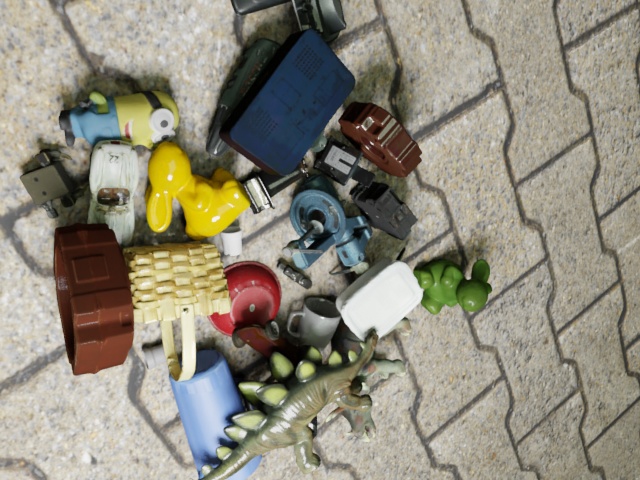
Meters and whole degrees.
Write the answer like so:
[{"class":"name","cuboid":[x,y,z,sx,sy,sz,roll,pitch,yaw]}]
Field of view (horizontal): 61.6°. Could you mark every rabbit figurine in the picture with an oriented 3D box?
[{"class":"rabbit figurine","cuboid":[0.323,0.115,1.225,0.159,0.170,0.121,-20,112,-21]},{"class":"rabbit figurine","cuboid":[-0.231,-0.089,0.921,0.162,0.122,0.173,-36,127,5]}]

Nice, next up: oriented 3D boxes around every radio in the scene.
[{"class":"radio","cuboid":[-0.052,-0.228,0.916,0.131,0.073,0.229,38,84,-27]}]

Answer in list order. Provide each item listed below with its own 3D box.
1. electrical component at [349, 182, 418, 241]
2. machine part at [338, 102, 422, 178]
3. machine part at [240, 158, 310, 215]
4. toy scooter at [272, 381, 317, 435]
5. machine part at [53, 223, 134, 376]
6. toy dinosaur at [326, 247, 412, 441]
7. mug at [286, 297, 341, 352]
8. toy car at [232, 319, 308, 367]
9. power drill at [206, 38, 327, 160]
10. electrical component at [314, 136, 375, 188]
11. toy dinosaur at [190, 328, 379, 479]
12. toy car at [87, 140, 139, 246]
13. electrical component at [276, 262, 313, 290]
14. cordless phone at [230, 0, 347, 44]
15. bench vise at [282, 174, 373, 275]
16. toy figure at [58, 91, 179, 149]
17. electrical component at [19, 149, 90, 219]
[{"class":"electrical component","cuboid":[0.135,-0.058,1.114,0.058,0.115,0.134,-46,117,-7]},{"class":"machine part","cuboid":[0.114,-0.191,1.039,0.179,0.179,0.056,42,86,-29]},{"class":"machine part","cuboid":[-0.085,-0.112,1.031,0.139,0.039,0.084,-35,108,-13]},{"class":"toy scooter","cuboid":[-0.070,0.351,1.137,0.135,0.075,0.183,0,120,-2]},{"class":"machine part","cuboid":[-0.352,0.090,0.833,0.087,0.201,0.201,-7,152,-33]},{"class":"toy dinosaur","cuboid":[0.087,0.215,1.167,0.192,0.131,0.404,-1,96,-23]},{"class":"mug","cuboid":[-0.018,0.185,1.121,0.109,0.081,0.107,4,114,-29]},{"class":"toy car","cuboid":[-0.092,0.202,1.048,0.202,0.089,0.053,49,34,-48]},{"class":"power drill","cuboid":[-0.083,-0.229,0.983,0.207,0.086,0.232,18,92,-22]},{"class":"electrical component","cuboid":[0.053,-0.144,1.062,0.119,0.048,0.075,33,88,0]},{"class":"toy dinosaur","cuboid":[-0.064,0.323,0.993,0.471,0.105,0.198,-44,110,-13]},{"class":"toy car","cuboid":[-0.339,-0.067,0.876,0.073,0.056,0.201,-1,125,-28]},{"class":"electrical component","cuboid":[-0.044,0.076,1.086,0.094,0.063,0.021,38,85,-31]},{"class":"cordless phone","cuboid":[-0.057,-0.405,0.955,0.184,0.089,0.146,-20,113,-10]},{"class":"bench vise","cuboid":[0.007,-0.005,1.032,0.240,0.129,0.223,-42,117,-53]},{"class":"toy figure","cuboid":[-0.318,-0.196,0.862,0.180,0.082,0.089,-8,76,-18]},{"class":"electrical component","cuboid":[-0.424,-0.093,0.858,0.078,0.045,0.102,-23,113,10]}]
